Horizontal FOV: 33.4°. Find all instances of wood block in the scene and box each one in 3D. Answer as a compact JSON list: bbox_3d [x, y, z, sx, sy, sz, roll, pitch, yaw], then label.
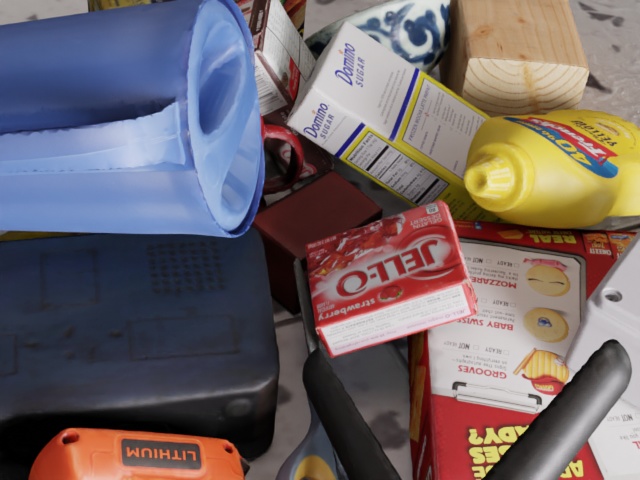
[{"bbox_3d":[0.147,-0.164,0.864,0.090,0.091,0.206,4,42,-3],"label":"wood block"}]

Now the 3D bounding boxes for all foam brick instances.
[{"bbox_3d":[-0.005,0.001,0.696,0.078,0.053,0.051,-32,55,-33],"label":"foam brick"}]

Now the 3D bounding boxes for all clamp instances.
[{"bbox_3d":[0.045,0.134,0.486,0.165,0.036,0.210,1,58,28],"label":"clamp"}]

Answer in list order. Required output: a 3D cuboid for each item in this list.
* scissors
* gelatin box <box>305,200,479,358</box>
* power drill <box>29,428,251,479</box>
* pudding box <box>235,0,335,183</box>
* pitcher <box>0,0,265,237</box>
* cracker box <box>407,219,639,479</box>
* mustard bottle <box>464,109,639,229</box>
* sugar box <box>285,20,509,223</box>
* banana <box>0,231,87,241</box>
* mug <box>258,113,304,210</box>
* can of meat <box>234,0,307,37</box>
[{"bbox_3d":[-0.007,0.090,0.567,0.096,0.016,0.202,11,49,-51],"label":"scissors"},{"bbox_3d":[0.039,0.021,0.607,0.089,0.030,0.073,-18,39,8],"label":"gelatin box"},{"bbox_3d":[-0.076,0.171,0.464,0.184,0.057,0.188,13,36,-34],"label":"power drill"},{"bbox_3d":[-0.027,-0.112,0.773,0.039,0.113,0.090,-19,38,19],"label":"pudding box"},{"bbox_3d":[-0.161,-0.062,0.600,0.243,0.149,0.145,-2,60,14],"label":"pitcher"},{"bbox_3d":[0.135,0.085,0.610,0.164,0.072,0.213,4,44,-2],"label":"cracker box"},{"bbox_3d":[0.149,-0.046,0.680,0.096,0.058,0.191,39,30,28],"label":"mustard bottle"},{"bbox_3d":[0.069,-0.070,0.740,0.176,0.048,0.093,31,43,-7],"label":"sugar box"},{"bbox_3d":[-0.177,-0.012,0.702,0.070,0.037,0.197,7,38,26],"label":"banana"},{"bbox_3d":[-0.068,-0.051,0.721,0.117,0.081,0.093,-4,44,-12],"label":"mug"},{"bbox_3d":[-0.050,-0.174,0.854,0.057,0.084,0.102,21,45,16],"label":"can of meat"}]
